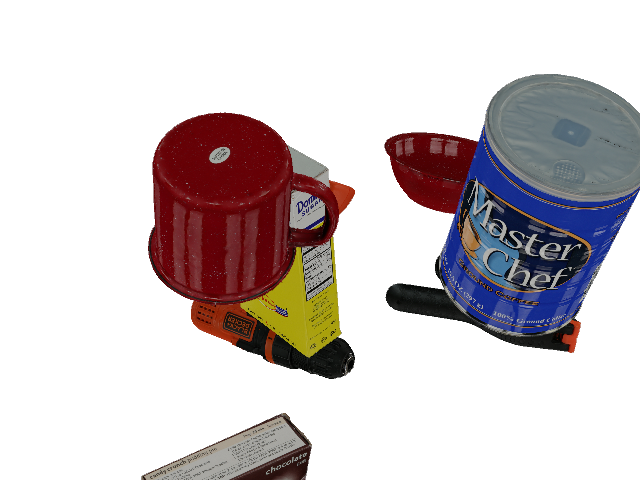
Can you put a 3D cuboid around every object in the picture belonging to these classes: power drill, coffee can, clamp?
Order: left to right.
[{"bbox_3d":[-0.029,0.028,1.044,0.185,0.187,0.057,18,1,27],"label":"power drill"},{"bbox_3d":[0.157,0.057,0.984,0.172,0.039,0.120,18,30,17],"label":"clamp"},{"bbox_3d":[0.140,-0.020,0.682,0.102,0.103,0.140,0,-40,-9],"label":"coffee can"}]

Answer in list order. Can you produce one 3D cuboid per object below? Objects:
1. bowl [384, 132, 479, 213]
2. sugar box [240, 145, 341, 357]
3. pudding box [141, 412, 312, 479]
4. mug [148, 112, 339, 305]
[{"bbox_3d":[0.149,-0.074,1.244,0.162,0.055,0.162,8,24,-4],"label":"bowl"},{"bbox_3d":[-0.033,0.003,0.859,0.048,0.176,0.093,-36,48,-28],"label":"sugar box"},{"bbox_3d":[-0.064,0.174,0.712,0.113,0.090,0.039,-22,49,-31],"label":"pudding box"},{"bbox_3d":[-0.047,-0.020,0.642,0.117,0.093,0.081,7,-41,1],"label":"mug"}]
